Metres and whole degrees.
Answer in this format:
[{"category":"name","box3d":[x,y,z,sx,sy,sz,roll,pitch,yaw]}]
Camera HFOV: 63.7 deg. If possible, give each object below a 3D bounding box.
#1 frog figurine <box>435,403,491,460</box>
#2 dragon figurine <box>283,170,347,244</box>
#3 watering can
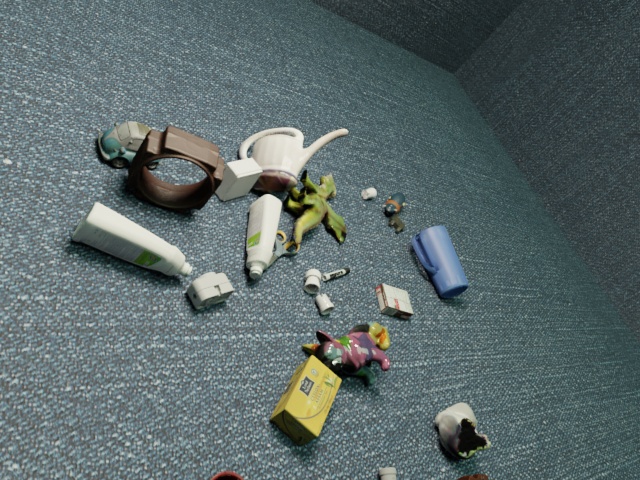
[{"category":"frog figurine","box3d":[0.370,0.506,1.392,0.137,0.122,0.160,27,2,-10]},{"category":"dragon figurine","box3d":[0.005,-0.081,1.617,0.240,0.120,0.421,33,37,-28]},{"category":"watering can","box3d":[-0.092,-0.253,1.566,0.102,0.347,0.229,63,30,-59]}]
